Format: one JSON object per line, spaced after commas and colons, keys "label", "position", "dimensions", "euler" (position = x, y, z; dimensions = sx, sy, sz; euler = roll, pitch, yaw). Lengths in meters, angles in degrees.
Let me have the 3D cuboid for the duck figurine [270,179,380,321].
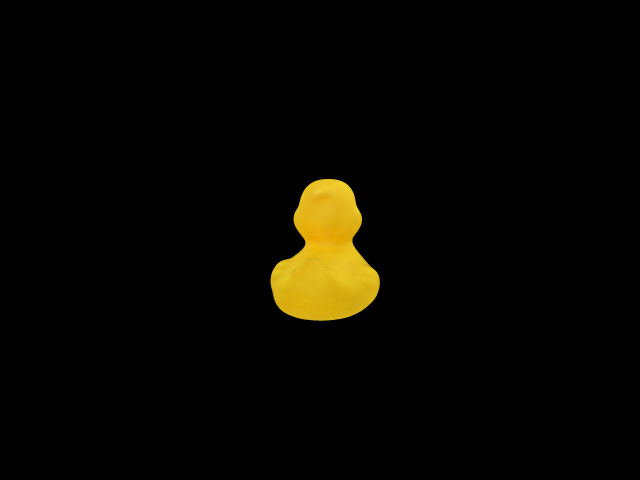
{"label": "duck figurine", "position": [0.004, 0.001, 0.400], "dimensions": [0.077, 0.086, 0.105], "euler": [3, 16, 11]}
